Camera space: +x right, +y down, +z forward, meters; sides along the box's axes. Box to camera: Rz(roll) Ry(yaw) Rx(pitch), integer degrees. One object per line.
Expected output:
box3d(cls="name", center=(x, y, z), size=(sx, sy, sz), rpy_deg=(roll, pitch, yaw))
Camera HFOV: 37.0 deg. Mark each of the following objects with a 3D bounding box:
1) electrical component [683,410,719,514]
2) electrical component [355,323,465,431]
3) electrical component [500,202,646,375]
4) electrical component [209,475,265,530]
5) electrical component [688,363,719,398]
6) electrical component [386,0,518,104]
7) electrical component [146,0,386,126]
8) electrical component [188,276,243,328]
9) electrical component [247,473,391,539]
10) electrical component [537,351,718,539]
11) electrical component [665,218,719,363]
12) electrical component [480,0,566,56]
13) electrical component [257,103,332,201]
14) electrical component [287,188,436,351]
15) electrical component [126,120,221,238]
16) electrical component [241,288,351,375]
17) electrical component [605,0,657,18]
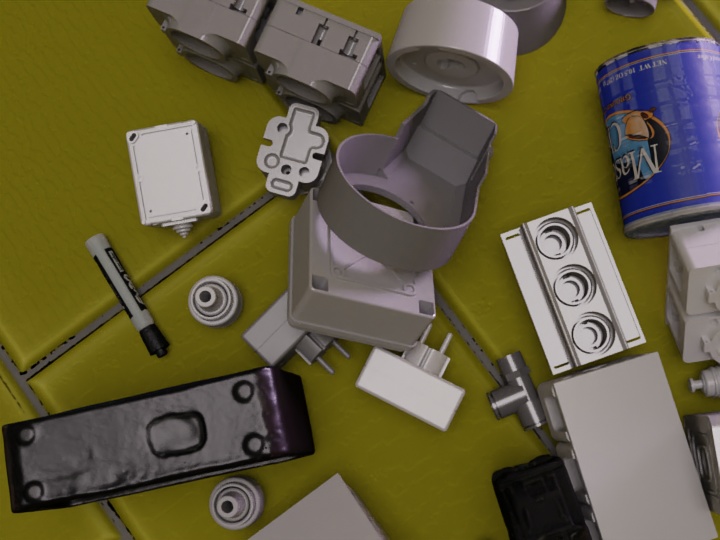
box3d(cls="electrical component", center=(0.296, 0.146, 0.835), size=(0.057, 0.113, 0.078), rpy_deg=(-8, 82, 5))
box3d(cls="electrical component", center=(0.050, 0.082, 0.893), size=(0.083, 0.047, 0.075), rpy_deg=(26, 85, 7))
box3d(cls="electrical component", center=(0.173, 0.016, 0.885), size=(0.079, 0.063, 0.121), rpy_deg=(-20, 81, 1))
box3d(cls="electrical component", center=(-0.103, 0.191, 0.880), size=(0.043, 0.062, 0.043), rpy_deg=(-1, 82, 4))
box3d(cls="electrical component", center=(0.309, 0.089, 0.878), size=(0.078, 0.040, 0.040), rpy_deg=(-9, 82, 3))
box3d(cls="electrical component", center=(0.081, -0.189, 0.900), size=(0.108, 0.108, 0.060), rpy_deg=(12, 77, 5))
box3d(cls="electrical component", center=(-0.077, -0.189, 0.908), size=(0.186, 0.105, 0.060), rpy_deg=(24, 84, 7))
box3d(cls="electrical component", center=(-0.124, 0.026, 0.904), size=(0.043, 0.062, 0.043), rpy_deg=(-1, 82, 4))
box3d(cls="electrical component", center=(-0.003, 0.269, 0.837), size=(0.105, 0.060, 0.186), rpy_deg=(-36, 59, -2))
box3d(cls="electrical component", center=(0.210, 0.150, 0.858), size=(0.089, 0.061, 0.150), rpy_deg=(-16, 85, -6))
box3d(cls="electrical component", center=(0.343, 0.009, 0.847), size=(0.186, 0.105, 0.060), rpy_deg=(-9, 41, 2))
box3d(cls="electrical component", center=(0.131, -0.246, 0.936), size=(0.099, 0.064, 0.099), rpy_deg=(-2, 68, 5))
box3d(cls="electrical component", center=(-0.054, -0.096, 0.919), size=(0.058, 0.057, 0.078), rpy_deg=(16, 84, 6))
box3d(cls="electrical component", center=(0.000, 0.000, 0.865), size=(0.109, 0.056, 0.108), rpy_deg=(14, 49, -18))
box3d(cls="electrical component", center=(-0.157, -0.075, 0.924), size=(0.062, 0.061, 0.096), rpy_deg=(-10, 90, 2))
box3d(cls="electrical component", center=(-0.042, 0.054, 0.902), size=(0.076, 0.047, 0.083), rpy_deg=(44, 87, 8))
box3d(cls="electrical component", center=(0.258, -0.258, 0.927), size=(0.079, 0.043, 0.077), rpy_deg=(13, 83, 5))
